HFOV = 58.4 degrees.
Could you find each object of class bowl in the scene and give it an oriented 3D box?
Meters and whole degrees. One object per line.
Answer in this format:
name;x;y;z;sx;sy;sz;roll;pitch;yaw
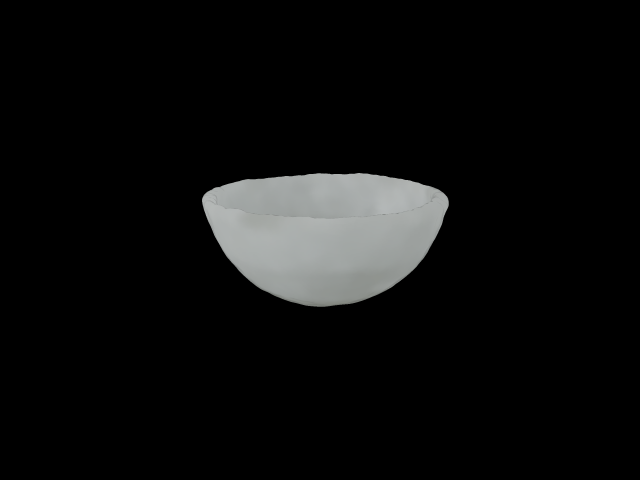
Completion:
bowl;0.004;0.001;0.400;0.167;0.075;0.167;0;15;0
